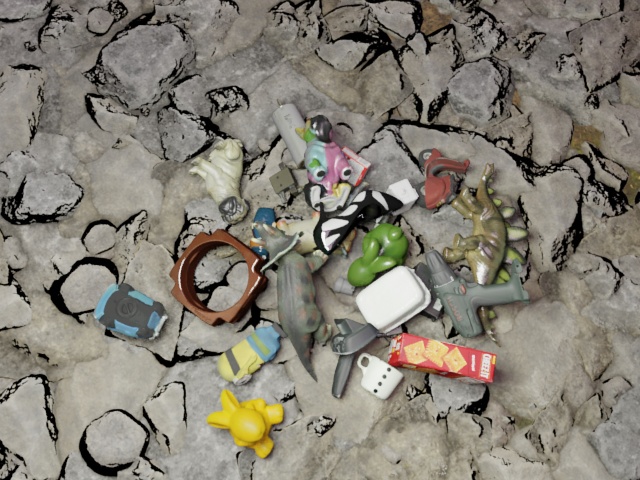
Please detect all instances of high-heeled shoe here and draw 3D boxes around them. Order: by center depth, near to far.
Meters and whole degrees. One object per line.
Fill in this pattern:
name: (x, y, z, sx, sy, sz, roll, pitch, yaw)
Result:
high-heeled shoe: (0.100, -0.037, 1.290, 0.249, 0.086, 0.145, -5, 62, -14)

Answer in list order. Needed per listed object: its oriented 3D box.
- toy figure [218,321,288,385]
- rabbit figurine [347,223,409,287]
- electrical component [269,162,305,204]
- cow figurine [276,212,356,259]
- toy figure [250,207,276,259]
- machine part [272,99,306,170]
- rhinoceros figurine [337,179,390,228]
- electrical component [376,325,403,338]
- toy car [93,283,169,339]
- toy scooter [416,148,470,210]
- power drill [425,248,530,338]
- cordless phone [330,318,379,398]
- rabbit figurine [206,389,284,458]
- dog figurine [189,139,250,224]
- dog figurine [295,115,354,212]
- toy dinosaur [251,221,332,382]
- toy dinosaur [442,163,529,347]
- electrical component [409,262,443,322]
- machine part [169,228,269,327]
toy figure: (-0.160, 0.265, 1.276, 0.180, 0.082, 0.089, -44, 61, -7)
rabbit figurine: (0.142, 0.050, 1.322, 0.121, 0.159, 0.170, 43, 75, 0)
electrical component: (-0.087, -0.155, 1.431, 0.078, 0.045, 0.102, -35, 73, 16)
cow figurine: (-0.003, -0.004, 1.365, 0.195, 0.085, 0.127, -13, 76, -4)
toy figure: (-0.146, -0.006, 1.372, 0.057, 0.064, 0.154, 17, 74, -37)
machine part: (-0.062, -0.279, 1.450, 0.079, 0.079, 0.243, -24, 77, -10)
rhinoceros figurine: (0.095, -0.095, 1.405, 0.190, 0.073, 0.112, 21, 72, 4)
electrical component: (0.181, 0.211, 1.341, 0.094, 0.021, 0.063, -10, 74, -7)
toy car: (-0.440, 0.176, 1.274, 0.162, 0.103, 0.109, 22, 70, -1)
toy scooter: (0.328, -0.165, 1.427, 0.135, 0.075, 0.184, 0, 66, 20)
power drill: (0.377, 0.105, 1.273, 0.207, 0.086, 0.232, -17, 91, 7)
cordless phone: (0.063, 0.278, 1.252, 0.089, 0.146, 0.184, 18, 78, -9)
rabbit figurine: (-0.159, 0.396, 1.187, 0.162, 0.173, 0.122, 31, 77, 2)
dog figurine: (-0.226, -0.153, 1.403, 0.172, 0.121, 0.190, -40, 93, -10)
dog figurine: (0.000, -0.201, 1.349, 0.108, 0.191, 0.219, -6, 48, -16)
toy dinosaur: (-0.056, 0.136, 1.243, 0.131, 0.192, 0.404, -15, 80, 24)
toy dinosaur: (0.425, 0.025, 1.374, 0.199, 0.105, 0.471, 12, 78, -3)
electrical component: (0.257, 0.125, 1.355, 0.134, 0.058, 0.115, 31, 72, 7)
machine part: (-0.242, 0.090, 1.299, 0.201, 0.087, 0.201, 35, 89, 12)
